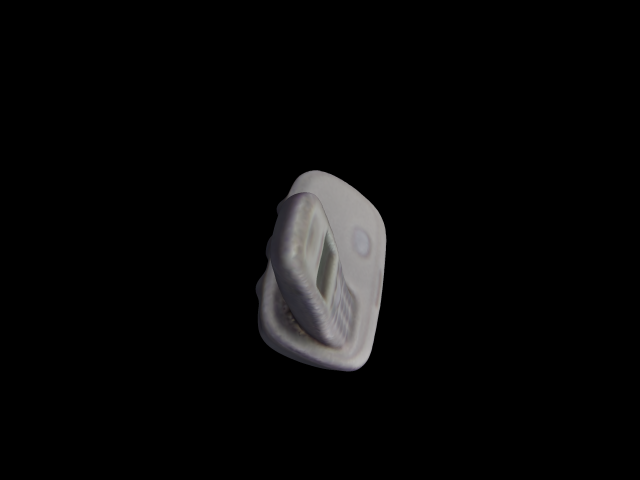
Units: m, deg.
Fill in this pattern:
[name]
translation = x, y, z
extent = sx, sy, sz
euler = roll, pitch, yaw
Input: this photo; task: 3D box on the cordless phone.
[cordless phone]
translation = 0.004, 0.001, 0.400
extent = 0.094, 0.185, 0.147
euler = 6, 63, 4
